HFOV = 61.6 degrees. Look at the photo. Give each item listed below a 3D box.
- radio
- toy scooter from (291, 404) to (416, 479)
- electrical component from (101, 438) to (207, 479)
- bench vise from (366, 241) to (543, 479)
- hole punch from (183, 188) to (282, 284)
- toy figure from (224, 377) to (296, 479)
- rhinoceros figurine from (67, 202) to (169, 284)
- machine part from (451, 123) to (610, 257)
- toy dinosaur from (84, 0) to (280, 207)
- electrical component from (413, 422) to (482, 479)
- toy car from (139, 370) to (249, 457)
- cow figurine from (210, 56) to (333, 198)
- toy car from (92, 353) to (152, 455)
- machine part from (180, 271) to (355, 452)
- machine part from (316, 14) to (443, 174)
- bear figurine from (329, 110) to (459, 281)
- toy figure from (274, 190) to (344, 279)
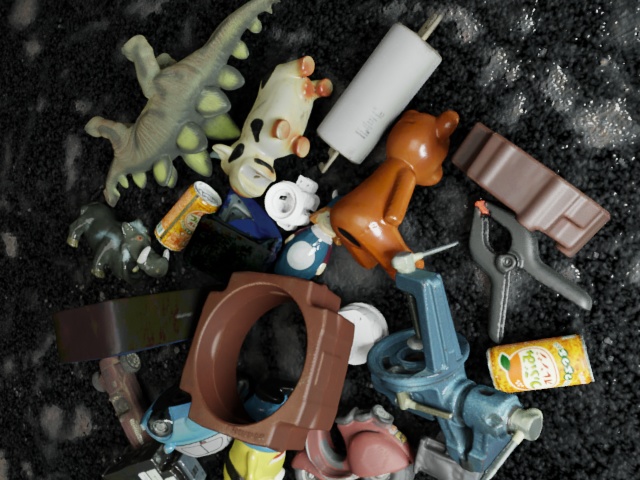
[{"bbox_3d":[-0.240,0.113,0.753,0.131,0.229,0.073,-13,83,29],"label":"radio"},{"bbox_3d":[0.034,0.260,0.709,0.184,0.075,0.135,-17,81,28],"label":"toy scooter"},{"bbox_3d":[-0.245,0.367,0.822,0.134,0.058,0.114,-23,106,19],"label":"electrical component"},{"bbox_3d":[0.132,0.129,0.599,0.224,0.129,0.240,16,123,62],"label":"bench vise"},{"bbox_3d":[-0.117,0.001,0.768,0.116,0.092,0.142,32,128,-7],"label":"hole punch"},{"bbox_3d":[-0.082,0.280,0.758,0.089,0.082,0.180,26,109,50],"label":"toy figure"},{"bbox_3d":[-0.326,0.008,0.883,0.190,0.073,0.112,34,93,23],"label":"rhinoceros figurine"},{"bbox_3d":[0.221,-0.055,0.574,0.179,0.179,0.056,43,109,19],"label":"machine part"},{"bbox_3d":[-0.212,-0.207,0.814,0.198,0.105,0.471,46,117,10],"label":"toy dinosaur"},{"bbox_3d":[0.178,0.269,0.641,0.119,0.075,0.047,15,97,28],"label":"electrical component"},{"bbox_3d":[-0.173,0.263,0.798,0.162,0.109,0.102,-16,106,12],"label":"toy car"},{"bbox_3d":[-0.074,-0.150,0.739,0.127,0.085,0.195,10,75,44],"label":"cow figurine"},{"bbox_3d":[-0.311,0.279,0.880,0.089,0.053,0.202,-32,76,18],"label":"toy car"},{"bbox_3d":[-0.066,0.147,0.677,0.202,0.087,0.201,4,71,34],"label":"machine part"},{"bbox_3d":[0.074,-0.185,0.691,0.079,0.079,0.243,44,106,19],"label":"machine part"},{"bbox_3d":[0.104,-0.063,0.671,0.196,0.131,0.120,-49,31,-14],"label":"bear figurine"},{"bbox_3d":[0.000,-0.001,0.737,0.064,0.058,0.154,35,106,-19],"label":"toy figure"}]
